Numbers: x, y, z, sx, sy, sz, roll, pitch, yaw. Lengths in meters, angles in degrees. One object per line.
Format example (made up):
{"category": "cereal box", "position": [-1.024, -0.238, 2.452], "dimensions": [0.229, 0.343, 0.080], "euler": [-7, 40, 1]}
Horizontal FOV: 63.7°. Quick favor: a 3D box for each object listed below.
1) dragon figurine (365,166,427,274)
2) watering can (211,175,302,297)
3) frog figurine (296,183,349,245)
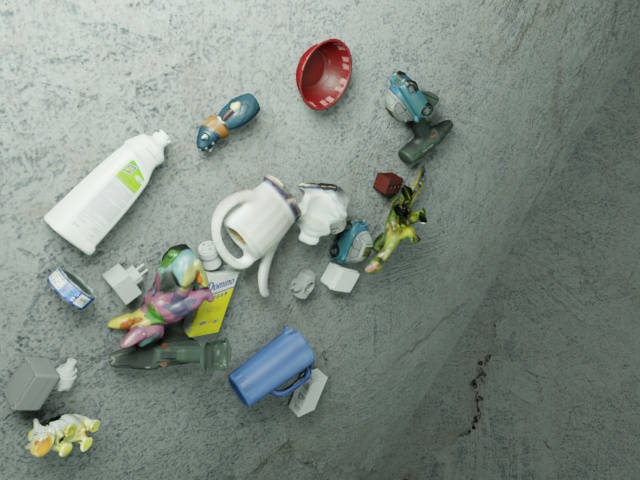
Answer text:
{"category": "dragon figurine", "position": [0.234, -0.050, 1.655], "dimensions": [0.122, 0.420, 0.238], "euler": [36, -42, -8]}
{"category": "watering can", "position": [-0.137, -0.012, 1.241], "dimensions": [0.105, 0.227, 0.340], "euler": [32, -19, 34]}
{"category": "frog figurine", "position": [0.004, -0.067, 1.338], "dimensions": [0.137, 0.158, 0.124], "euler": [5, 11, 12]}
